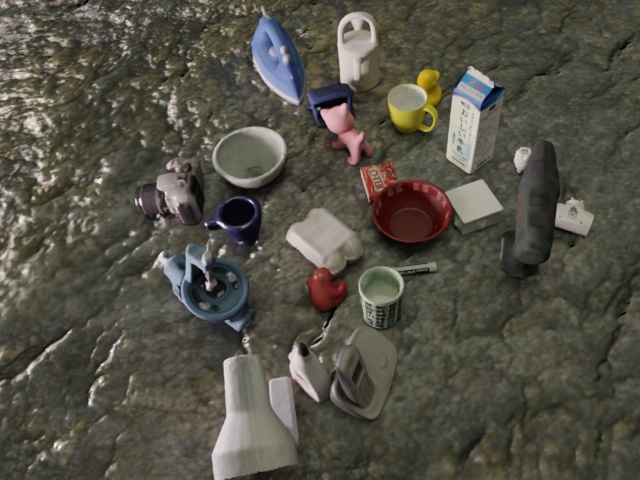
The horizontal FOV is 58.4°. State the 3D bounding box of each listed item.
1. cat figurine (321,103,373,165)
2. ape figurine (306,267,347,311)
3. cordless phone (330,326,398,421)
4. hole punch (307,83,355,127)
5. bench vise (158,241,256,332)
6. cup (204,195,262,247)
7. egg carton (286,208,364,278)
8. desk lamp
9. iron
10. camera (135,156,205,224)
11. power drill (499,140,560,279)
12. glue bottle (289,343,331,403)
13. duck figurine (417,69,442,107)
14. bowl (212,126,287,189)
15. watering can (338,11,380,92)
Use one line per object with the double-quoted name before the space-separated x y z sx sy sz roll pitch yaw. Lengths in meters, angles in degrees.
"cat figurine" 0.061 -0.251 1.291 0.067 0.118 0.127 -35 58 -17
"ape figurine" 0.008 0.085 1.075 0.077 0.092 0.076 24 61 21
"cordless phone" 0.069 0.197 0.931 0.094 0.185 0.148 13 57 15
"hole punch" 0.024 -0.340 1.375 0.108 0.091 0.101 -15 54 -4
"bench vise" -0.225 0.070 1.032 0.207 0.220 0.121 12 57 15
"cup" -0.170 -0.026 1.172 0.118 0.095 0.091 -17 55 -6
"egg carton" 0.011 0.004 1.146 0.107 0.069 0.150 -39 60 -20
"desk lamp" -0.097 0.277 0.875 0.118 0.214 0.203 -11 54 -1
"iron" -0.101 -0.474 1.453 0.119 0.142 0.257 -20 55 -8
"camera" -0.328 -0.112 1.247 0.136 0.101 0.143 -6 54 2
"power drill" 0.384 -0.036 1.047 0.075 0.209 0.230 8 56 12
"glue bottle" -0.021 0.208 0.940 0.078 0.173 0.037 34 65 26
"duck figurine" 0.250 -0.365 1.371 0.105 0.086 0.077 -41 60 -21
"bowl" -0.152 -0.173 1.286 0.167 0.075 0.167 -3 55 4
"watering can" 0.091 -0.474 1.399 0.101 0.194 0.172 -18 55 -6
